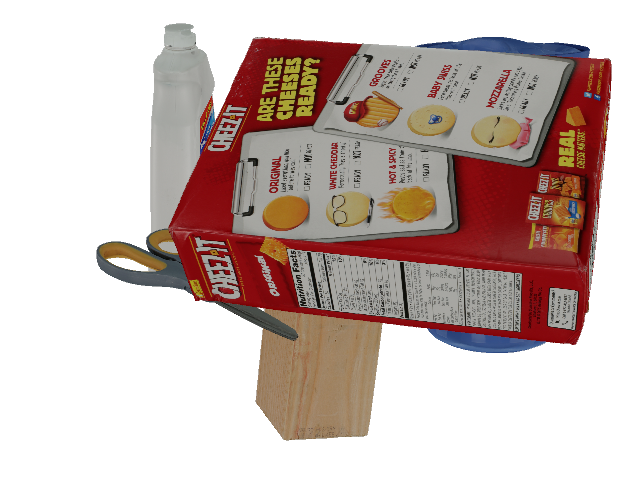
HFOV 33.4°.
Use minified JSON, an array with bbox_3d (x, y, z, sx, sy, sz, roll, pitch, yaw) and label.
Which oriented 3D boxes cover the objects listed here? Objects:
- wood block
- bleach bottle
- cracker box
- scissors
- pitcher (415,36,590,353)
[{"bbox_3d":[0.002,0.075,1.012,0.090,0.206,0.091,1,15,-21],"label":"wood block"},{"bbox_3d":[-0.137,-0.088,1.068,0.068,0.251,0.102,5,25,12],"label":"bleach bottle"},{"bbox_3d":[0.046,-0.033,0.594,0.214,0.164,0.072,5,-42,15],"label":"cracker box"},{"bbox_3d":[-0.086,0.029,0.857,0.202,0.016,0.096,16,29,22],"label":"scissors"},{"bbox_3d":[0.137,-0.036,0.842,0.149,0.243,0.145,-11,18,-34],"label":"pitcher"}]
